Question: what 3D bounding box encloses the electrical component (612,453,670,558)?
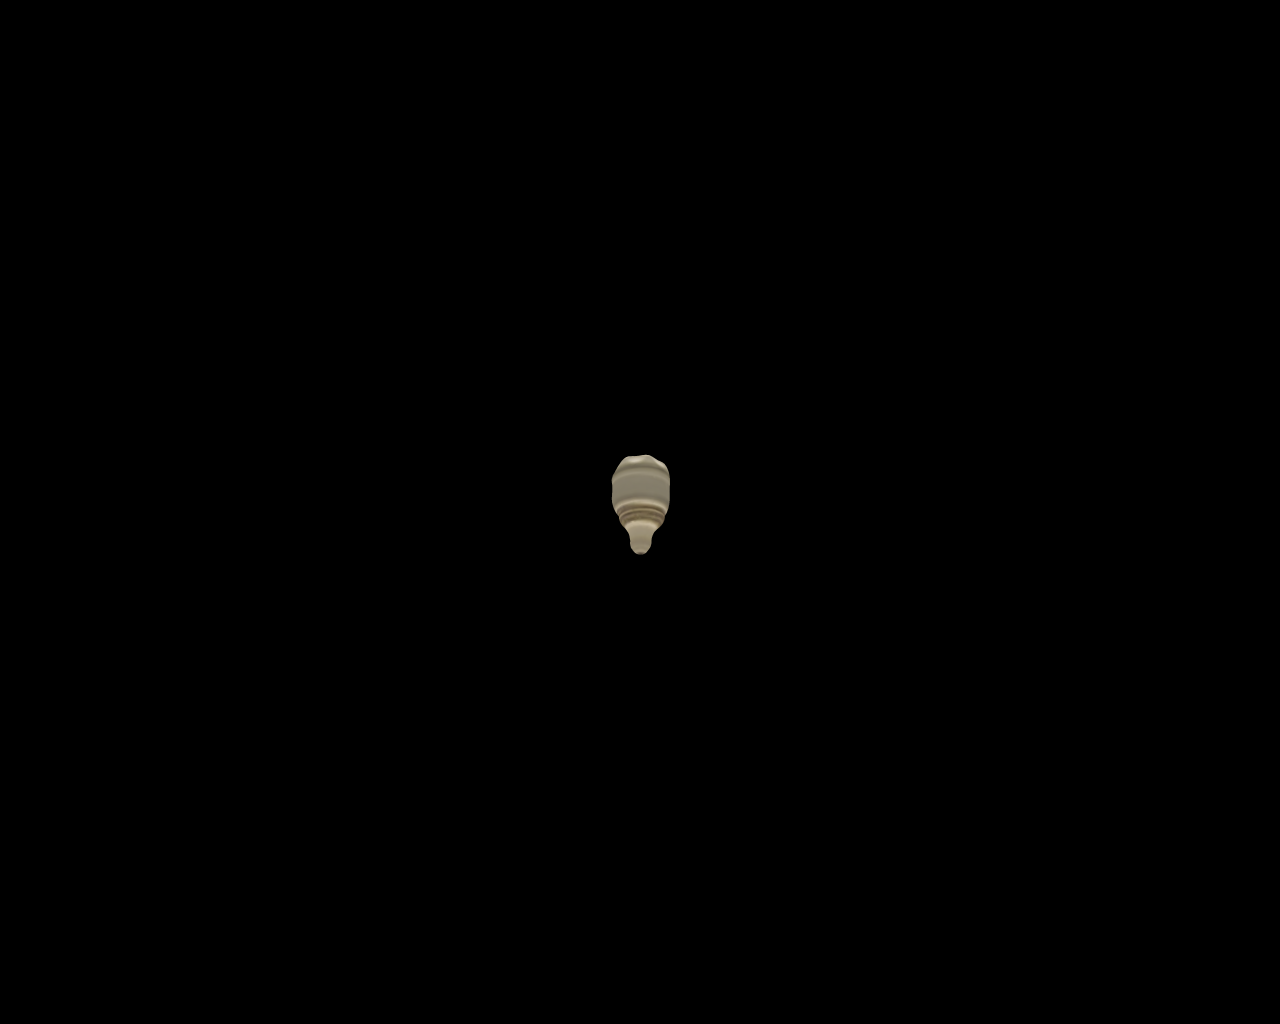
[{"bbox_3d":[0.001,-0.003,0.650,0.035,0.061,0.035,0,-25,0],"label":"electrical component"}]
